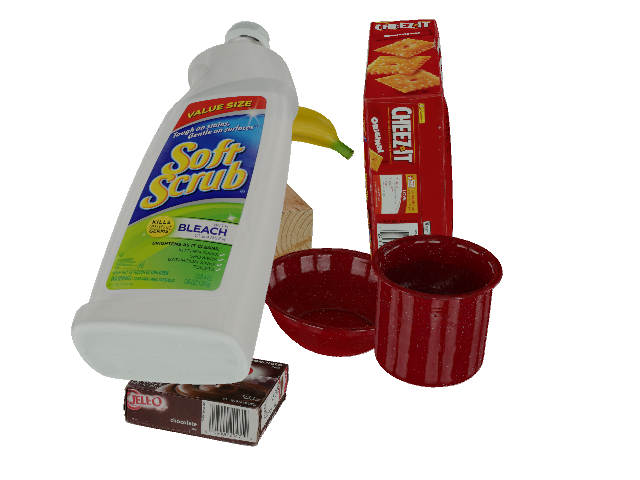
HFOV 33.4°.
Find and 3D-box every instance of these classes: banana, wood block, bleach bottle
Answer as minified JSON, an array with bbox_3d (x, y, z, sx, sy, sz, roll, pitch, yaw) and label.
[{"bbox_3d":[-0.051,-0.110,1.111,0.197,0.037,0.070,-10,50,-39],"label":"banana"},{"bbox_3d":[-0.091,-0.035,1.363,0.090,0.090,0.206,-8,27,-22],"label":"wood block"},{"bbox_3d":[-0.072,-0.037,0.656,0.102,0.250,0.068,2,-35,9],"label":"bleach bottle"}]

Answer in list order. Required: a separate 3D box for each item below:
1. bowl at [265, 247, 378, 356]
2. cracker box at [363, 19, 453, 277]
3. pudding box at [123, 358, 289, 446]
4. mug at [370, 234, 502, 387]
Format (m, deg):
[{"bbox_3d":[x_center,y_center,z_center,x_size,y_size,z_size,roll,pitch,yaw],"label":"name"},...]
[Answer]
[{"bbox_3d":[0.016,0.068,1.060,0.162,0.055,0.162,4,27,-2],"label":"bowl"},{"bbox_3d":[0.079,-0.089,0.952,0.072,0.164,0.213,-2,27,6],"label":"cracker box"},{"bbox_3d":[-0.091,0.124,0.869,0.113,0.039,0.090,10,19,11],"label":"pudding box"},{"bbox_3d":[0.076,0.047,0.784,0.093,0.081,0.117,-12,31,-25],"label":"mug"}]
